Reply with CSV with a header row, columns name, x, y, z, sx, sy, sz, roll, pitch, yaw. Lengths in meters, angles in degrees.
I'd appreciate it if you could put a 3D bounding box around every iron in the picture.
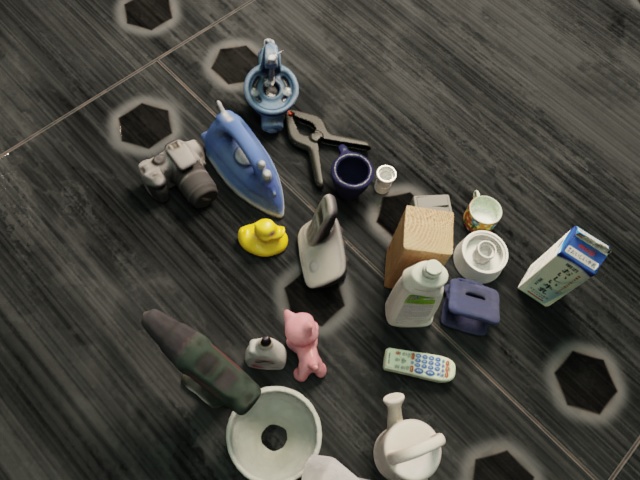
name,x,y,z,sx,sy,sz,roll,pitch,yaw
iron,-0.150,-0.174,1.214,0.119,0.141,0.258,-33,72,-18

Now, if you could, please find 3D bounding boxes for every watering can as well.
name,x,y,z,sx,sy,sz,roll,pitch,yaw
watering can,0.150,0.351,0.974,0.101,0.194,0.172,-37,73,-19

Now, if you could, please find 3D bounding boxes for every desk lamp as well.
name,x,y,z,sx,sy,sz,roll,pitch,yaw
desk lamp,0.061,0.425,0.922,0.203,0.213,0.118,10,65,0

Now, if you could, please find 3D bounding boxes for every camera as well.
name,x,y,z,sx,sy,sz,roll,pitch,yaw
camera,-0.289,-0.132,1.205,0.143,0.101,0.136,-32,72,-17

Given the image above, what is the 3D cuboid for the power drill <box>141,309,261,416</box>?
name,x,y,z,sx,sy,sz,roll,pitch,yaw
power drill,-0.203,0.222,0.993,0.229,0.208,0.076,34,67,10

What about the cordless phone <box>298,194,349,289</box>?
name,x,y,z,sx,sy,sz,roll,pitch,yaw
cordless phone,0.010,0.004,1.124,0.094,0.185,0.147,-9,67,-9

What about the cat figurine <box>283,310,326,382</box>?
name,x,y,z,sx,sy,sz,roll,pitch,yaw
cat figurine,-0.028,0.192,1.072,0.067,0.118,0.127,-15,68,-11

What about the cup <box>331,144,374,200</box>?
name,x,y,z,sx,sy,sz,roll,pitch,yaw
cup,0.061,-0.140,1.243,0.092,0.095,0.117,-17,68,-12

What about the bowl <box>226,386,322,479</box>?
name,x,y,z,sx,sy,sz,roll,pitch,yaw
bowl,-0.081,0.350,1.020,0.167,0.075,0.167,2,66,-4

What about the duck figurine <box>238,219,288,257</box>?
name,x,y,z,sx,sy,sz,roll,pitch,yaw
duck figurine,-0.117,-0.014,1.175,0.104,0.086,0.077,7,65,-2

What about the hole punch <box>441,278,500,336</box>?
name,x,y,z,sx,sy,sz,roll,pitch,yaw
hole punch,0.301,0.126,1.146,0.108,0.091,0.101,15,65,2

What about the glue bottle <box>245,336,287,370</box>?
name,x,y,z,sx,sy,sz,roll,pitch,yaw
glue bottle,-0.098,0.199,1.032,0.078,0.173,0.037,2,65,-4

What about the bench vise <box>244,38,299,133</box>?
name,x,y,z,sx,sy,sz,roll,pitch,yaw
bench vise,-0.120,-0.374,1.264,0.121,0.220,0.207,-19,69,-13
